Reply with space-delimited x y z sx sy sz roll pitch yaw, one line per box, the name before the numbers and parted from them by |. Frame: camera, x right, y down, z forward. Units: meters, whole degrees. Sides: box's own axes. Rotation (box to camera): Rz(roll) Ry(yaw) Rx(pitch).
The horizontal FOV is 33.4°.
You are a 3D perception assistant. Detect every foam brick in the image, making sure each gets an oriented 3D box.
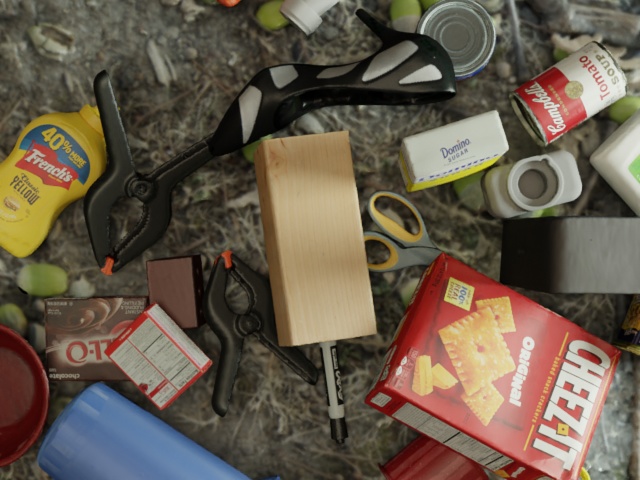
foam brick | -0.153 0.056 1.137 0.051 0.053 0.078 -5 91 3

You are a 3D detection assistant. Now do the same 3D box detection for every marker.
marker | 0.014 0.158 1.144 0.020 0.020 0.121 -7 90 3

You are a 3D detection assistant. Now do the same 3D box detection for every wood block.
wood block | -0.008 0.001 1.094 0.090 0.090 0.206 -8 86 -11

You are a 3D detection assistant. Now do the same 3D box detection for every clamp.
clamp | -0.085 0.099 1.127 0.120 0.039 0.171 -25 86 -29
clamp | -0.182 -0.060 1.132 0.164 0.036 0.210 12 103 -23

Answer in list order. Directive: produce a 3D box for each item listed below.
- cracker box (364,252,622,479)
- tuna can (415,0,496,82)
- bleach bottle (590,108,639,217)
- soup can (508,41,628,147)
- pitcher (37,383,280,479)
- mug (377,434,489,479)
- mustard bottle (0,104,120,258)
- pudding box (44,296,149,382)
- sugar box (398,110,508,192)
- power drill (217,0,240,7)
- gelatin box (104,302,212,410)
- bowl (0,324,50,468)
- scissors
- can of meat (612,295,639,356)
cracker box | 0.175 0.136 1.069 0.213 0.072 0.164 28 63 -1
tuna can | 0.142 -0.211 1.125 0.086 0.033 0.086 0 91 3
bleach bottle | 0.399 -0.025 1.099 0.102 0.068 0.251 -44 91 3
soup can | 0.256 -0.151 1.103 0.102 0.068 0.068 -32 89 2
pitcher | -0.174 0.266 1.104 0.243 0.149 0.145 35 132 6
mug | 0.127 0.251 1.101 0.081 0.093 0.117 -40 66 -2
mustard bottle | -0.286 -0.078 1.140 0.096 0.058 0.191 45 92 -3
pudding box | -0.237 0.106 1.149 0.113 0.039 0.090 -1 91 4
sugar box | 0.127 -0.084 1.056 0.093 0.176 0.048 -17 90 3
power drill | -0.093 -0.370 1.126 0.184 0.057 0.187 -44 88 3
gelatin box | -0.167 0.121 1.102 0.089 0.030 0.073 46 115 -2
bowl | -0.357 0.162 1.145 0.162 0.055 0.162 0 92 8
scissors | 0.114 0.034 1.139 0.096 0.016 0.202 -44 88 5
can of meat | 0.345 0.080 1.083 0.057 0.102 0.084 21 89 4
